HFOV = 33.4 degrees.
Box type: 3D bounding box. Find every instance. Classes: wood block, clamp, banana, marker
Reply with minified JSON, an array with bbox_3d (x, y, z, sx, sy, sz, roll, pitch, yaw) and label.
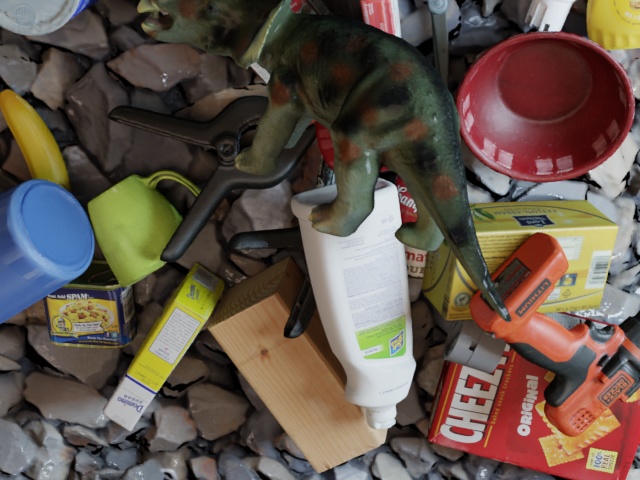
[{"bbox_3d":[-0.017,0.135,1.146,0.091,0.090,0.206,-28,108,21],"label":"wood block"},{"bbox_3d":[-0.007,0.001,1.064,0.171,0.039,0.120,-45,113,-16],"label":"clamp"},{"bbox_3d":[-0.099,-0.094,1.062,0.210,0.036,0.164,-27,88,0],"label":"clamp"},{"bbox_3d":[-0.298,-0.062,1.131,0.069,0.037,0.198,3,115,7],"label":"banana"},{"bbox_3d":[0.004,-0.049,1.097,0.020,0.020,0.121,11,116,4],"label":"marker"}]

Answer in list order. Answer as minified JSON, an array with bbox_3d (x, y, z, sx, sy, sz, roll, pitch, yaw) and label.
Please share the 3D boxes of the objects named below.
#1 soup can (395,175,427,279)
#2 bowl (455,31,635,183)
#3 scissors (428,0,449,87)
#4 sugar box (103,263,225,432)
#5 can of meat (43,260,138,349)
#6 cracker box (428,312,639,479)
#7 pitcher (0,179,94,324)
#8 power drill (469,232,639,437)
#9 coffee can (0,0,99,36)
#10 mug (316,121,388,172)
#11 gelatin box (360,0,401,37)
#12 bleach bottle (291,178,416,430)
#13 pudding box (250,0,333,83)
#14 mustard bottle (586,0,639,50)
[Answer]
[{"bbox_3d":[0.103,-0.020,1.067,0.068,0.068,0.102,10,117,5],"label":"soup can"},{"bbox_3d":[0.208,-0.133,0.993,0.162,0.055,0.162,7,129,8],"label":"bowl"},{"bbox_3d":[0.093,-0.234,0.999,0.096,0.016,0.202,13,116,5],"label":"scissors"},{"bbox_3d":[-0.171,0.117,1.162,0.048,0.093,0.176,35,115,-6],"label":"sugar box"},{"bbox_3d":[-0.254,0.071,1.175,0.102,0.057,0.084,3,117,9],"label":"can of meat"},{"bbox_3d":[0.236,0.160,1.125,0.214,0.072,0.164,14,115,3],"label":"cracker box"},{"bbox_3d":[-0.354,0.019,1.109,0.243,0.145,0.149,-25,113,30],"label":"pitcher"},{"bbox_3d":[0.246,0.077,1.002,0.187,0.057,0.184,41,95,-24],"label":"power drill"},{"bbox_3d":[-0.245,-0.254,0.976,0.103,0.140,0.103,4,115,8],"label":"coffee can"},{"bbox_3d":[0.050,-0.117,1.020,0.082,0.093,0.117,-10,73,38],"label":"mug"},{"bbox_3d":[0.057,-0.197,0.981,0.030,0.089,0.073,-5,114,9],"label":"gelatin box"},{"bbox_3d":[0.039,0.071,1.043,0.102,0.068,0.251,-15,110,-20],"label":"bleach bottle"},{"bbox_3d":[-0.053,-0.217,1.019,0.090,0.039,0.113,-38,102,23],"label":"pudding box"},{"bbox_3d":[0.275,-0.266,0.930,0.096,0.058,0.191,-3,113,20],"label":"mustard bottle"}]
